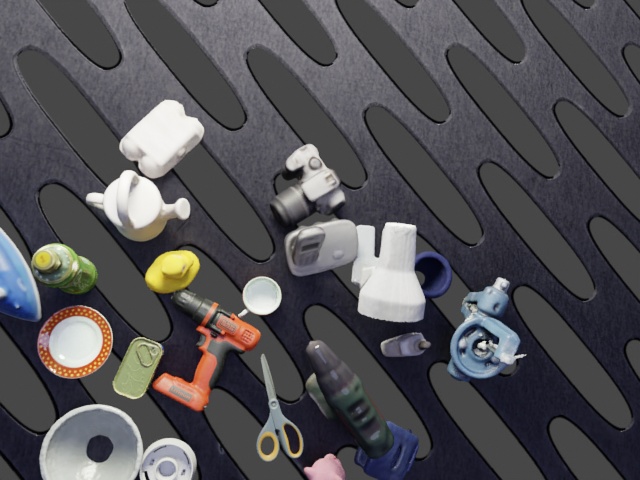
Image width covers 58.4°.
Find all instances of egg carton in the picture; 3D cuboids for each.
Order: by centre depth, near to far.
[{"bbox_3d":[-0.305,-0.196,1.115,0.107,0.069,0.150,41,76,-1],"label":"egg carton"}]

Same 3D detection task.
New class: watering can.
[{"bbox_3d":[-0.325,-0.065,1.024,0.173,0.194,0.101,-14,83,-12],"label":"watering can"}]

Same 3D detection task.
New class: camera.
[{"bbox_3d":[-0.036,-0.099,1.128,0.137,0.100,0.143,-33,87,-14],"label":"camera"}]

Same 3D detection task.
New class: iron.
[{"bbox_3d":[-0.588,0.041,0.986,0.119,0.141,0.258,-44,89,-14],"label":"iron"}]

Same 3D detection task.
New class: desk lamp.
[{"bbox_3d":[0.124,0.056,1.071,0.118,0.213,0.203,5,79,-9],"label":"desk lamp"}]

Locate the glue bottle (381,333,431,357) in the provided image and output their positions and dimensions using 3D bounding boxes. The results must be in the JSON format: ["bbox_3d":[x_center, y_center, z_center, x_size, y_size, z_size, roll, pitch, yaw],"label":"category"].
[{"bbox_3d":[0.172,0.198,1.074,0.078,0.173,0.037,-14,82,-12],"label":"glue bottle"}]

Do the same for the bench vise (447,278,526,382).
[{"bbox_3d":[0.314,0.167,1.081,0.121,0.219,0.207,7,79,-8],"label":"bench vise"}]

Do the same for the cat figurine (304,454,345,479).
[{"bbox_3d":[0.026,0.441,1.034,0.067,0.117,0.128,-41,89,-14],"label":"cat figurine"}]

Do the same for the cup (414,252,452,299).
[{"bbox_3d":[0.194,0.080,1.140,0.118,0.095,0.092,-26,85,-13],"label":"cup"}]

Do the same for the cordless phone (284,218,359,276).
[{"bbox_3d":[0.010,0.004,1.075,0.148,0.185,0.094,-18,83,-12],"label":"cordless phone"}]

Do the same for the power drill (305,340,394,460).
[{"bbox_3d":[0.036,0.276,1.019,0.076,0.208,0.229,-36,88,-14],"label":"power drill"}]

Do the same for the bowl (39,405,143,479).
[{"bbox_3d":[-0.389,0.369,0.997,0.167,0.074,0.167,2,80,-10],"label":"bowl"}]

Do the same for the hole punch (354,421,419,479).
[{"bbox_3d":[0.132,0.398,1.074,0.101,0.091,0.109,28,77,-4],"label":"hole punch"}]

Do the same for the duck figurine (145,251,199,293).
[{"bbox_3d":[-0.276,0.056,1.066,0.105,0.086,0.077,-29,86,-13],"label":"duck figurine"}]
